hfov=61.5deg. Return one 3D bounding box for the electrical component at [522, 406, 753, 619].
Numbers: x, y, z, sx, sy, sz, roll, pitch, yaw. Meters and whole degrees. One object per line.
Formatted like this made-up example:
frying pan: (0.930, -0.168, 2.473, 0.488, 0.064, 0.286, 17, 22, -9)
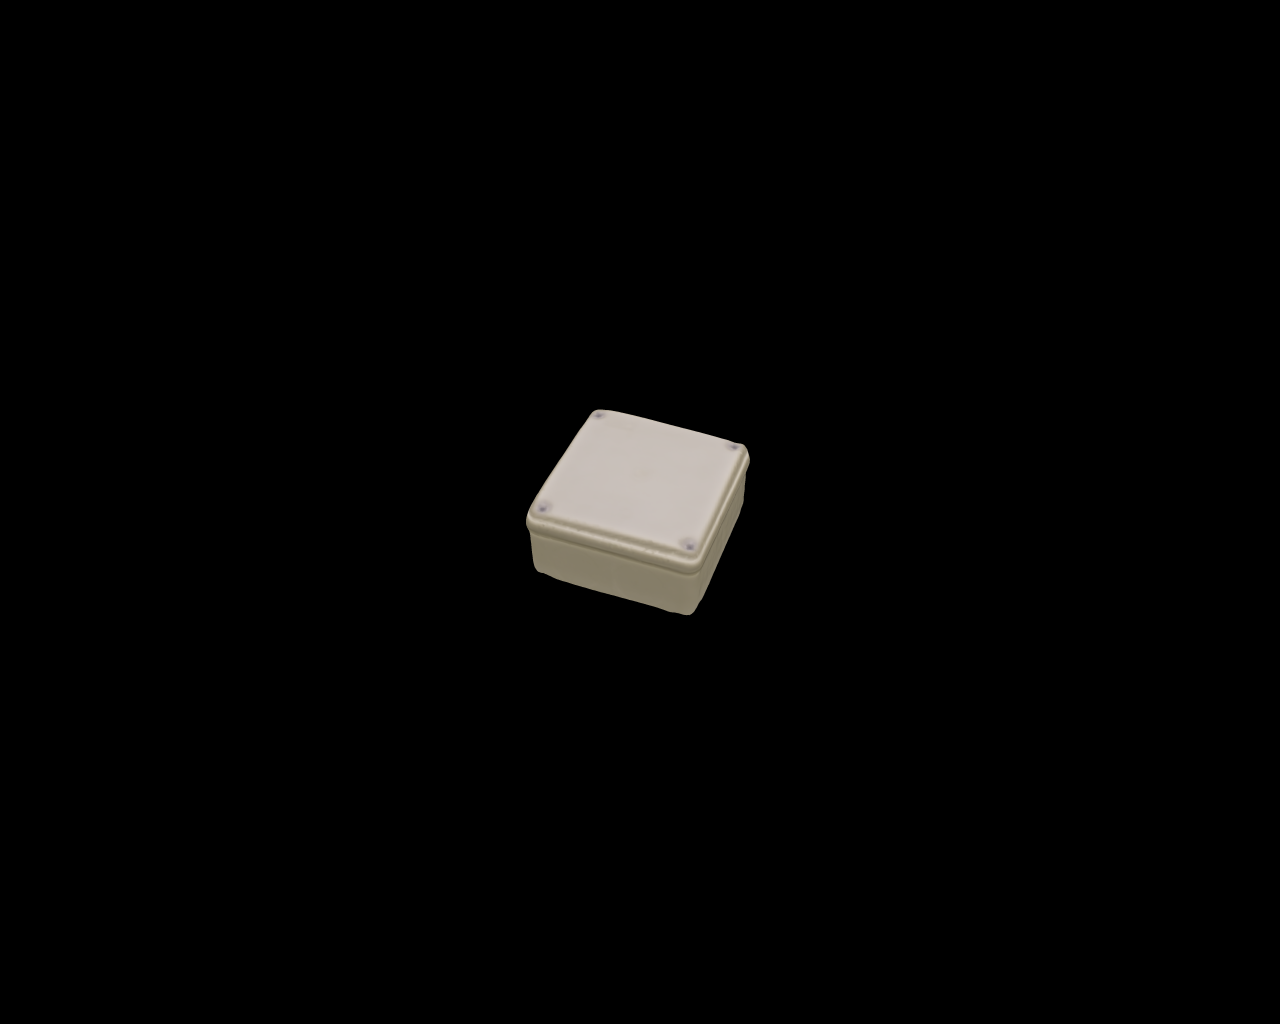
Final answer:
electrical component: (0.001, -0.003, 0.650, 0.109, 0.056, 0.109, 15, 47, 15)
